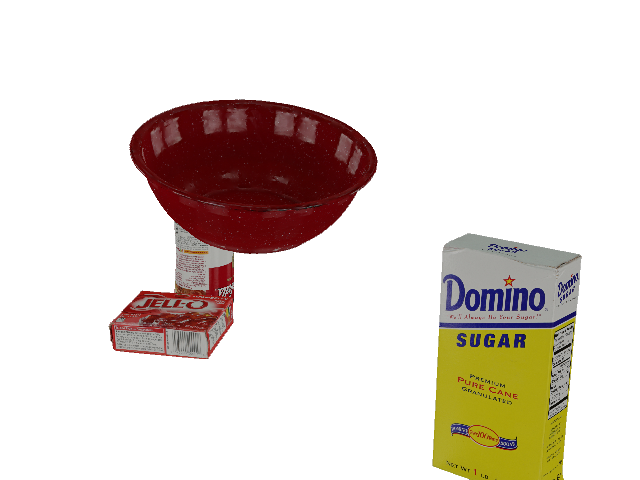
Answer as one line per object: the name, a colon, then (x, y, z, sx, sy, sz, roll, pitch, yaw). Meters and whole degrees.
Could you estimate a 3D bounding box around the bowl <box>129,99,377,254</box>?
bowl: (-0.045, -0.037, 0.708, 0.162, 0.055, 0.162, 4, 30, -3)

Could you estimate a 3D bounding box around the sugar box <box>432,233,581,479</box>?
sugar box: (0.131, 0.090, 0.768, 0.093, 0.176, 0.048, 11, 21, 37)

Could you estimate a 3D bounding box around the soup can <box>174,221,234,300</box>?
soup can: (-0.130, 0.020, 1.192, 0.068, 0.102, 0.068, 2, 18, -1)

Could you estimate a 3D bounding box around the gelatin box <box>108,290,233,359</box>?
gelatin box: (-0.128, 0.071, 0.928, 0.089, 0.030, 0.073, 4, 21, 13)
